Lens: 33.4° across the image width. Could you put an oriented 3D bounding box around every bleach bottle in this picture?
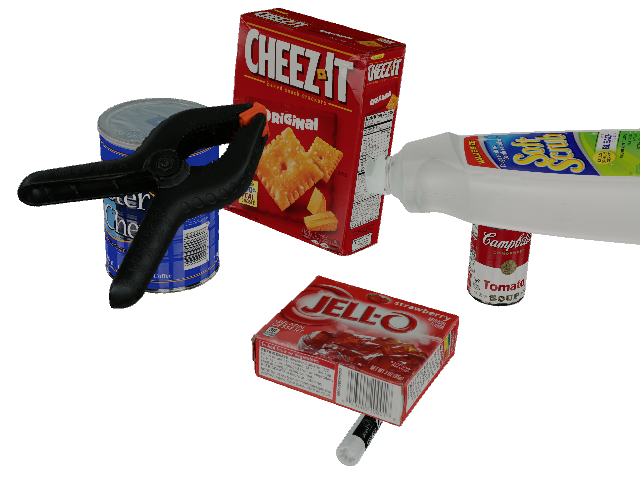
[{"bbox_3d":[0.156,-0.043,0.808,0.251,0.068,0.102,2,36,17],"label":"bleach bottle"}]

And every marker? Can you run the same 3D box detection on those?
[{"bbox_3d":[0.043,0.138,0.850,0.020,0.020,0.121,0,23,25],"label":"marker"}]

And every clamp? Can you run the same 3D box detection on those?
[{"bbox_3d":[-0.111,-0.043,0.708,0.120,0.171,0.039,39,-27,16],"label":"clamp"}]

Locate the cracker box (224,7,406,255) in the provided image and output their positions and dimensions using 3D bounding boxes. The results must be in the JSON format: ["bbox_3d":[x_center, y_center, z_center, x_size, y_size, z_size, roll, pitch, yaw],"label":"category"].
[{"bbox_3d":[-0.012,-0.110,1.079,0.164,0.214,0.071,23,29,31],"label":"cracker box"}]

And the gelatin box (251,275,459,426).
[{"bbox_3d":[0.019,0.055,0.571,0.089,0.030,0.073,16,32,24],"label":"gelatin box"}]

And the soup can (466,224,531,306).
[{"bbox_3d":[0.203,0.015,1.212,0.068,0.102,0.068,1,28,0],"label":"soup can"}]

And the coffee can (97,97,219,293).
[{"bbox_3d":[-0.138,-0.040,0.926,0.103,0.140,0.103,2,29,-1],"label":"coffee can"}]
